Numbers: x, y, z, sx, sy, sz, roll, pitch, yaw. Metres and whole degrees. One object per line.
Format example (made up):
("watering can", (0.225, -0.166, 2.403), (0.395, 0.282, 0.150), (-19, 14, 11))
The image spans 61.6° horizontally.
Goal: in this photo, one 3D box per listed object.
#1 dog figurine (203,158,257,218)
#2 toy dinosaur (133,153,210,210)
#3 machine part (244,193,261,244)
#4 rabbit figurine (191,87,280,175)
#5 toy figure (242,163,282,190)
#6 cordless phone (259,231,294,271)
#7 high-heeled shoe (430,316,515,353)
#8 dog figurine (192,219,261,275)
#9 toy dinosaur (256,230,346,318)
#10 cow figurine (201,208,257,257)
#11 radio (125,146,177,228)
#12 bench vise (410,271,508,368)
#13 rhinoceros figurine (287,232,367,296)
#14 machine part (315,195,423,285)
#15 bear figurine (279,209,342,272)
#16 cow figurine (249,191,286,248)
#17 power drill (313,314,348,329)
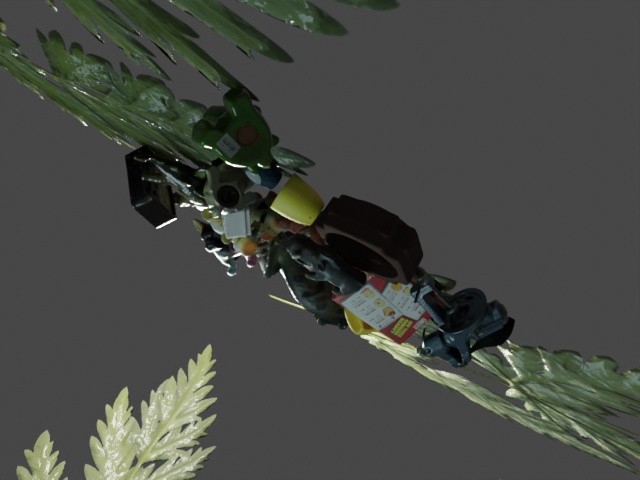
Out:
("dog figurine", (-0.222, -0.116, 1.224), (0.121, 0.172, 0.191), (47, 154, -16))
("toy dinosaur", (-0.334, -0.133, 1.522), (0.199, 0.105, 0.470), (16, 171, 33))
("machine part", (-0.219, -0.068, 1.458), (0.079, 0.079, 0.242), (19, 144, 40))
("rabbit figurine", (-0.146, -0.198, 0.960), (0.159, 0.121, 0.170), (32, -174, -34))
("toy figure", (-0.149, -0.167, 1.121), (0.154, 0.058, 0.064), (37, 125, -17))
("cordless phone", (-0.099, 0.080, 1.574), (0.089, 0.146, 0.184), (32, 140, 48))
("high-heeled shoe", (0.352, 0.174, 1.293), (0.086, 0.145, 0.249), (37, -167, -36))
("dog figurine", (-0.271, -0.014, 1.563), (0.109, 0.192, 0.219), (-17, 131, 21))
("toy dinosaur", (-0.019, 0.114, 1.433), (0.404, 0.192, 0.131), (55, 174, -2))
("cow figurine", (-0.228, -0.022, 1.375), (0.167, 0.068, 0.098), (49, 170, -2))
("radio", (-0.496, -0.160, 1.572), (0.131, 0.073, 0.230), (54, -168, -53))
("bench vise", (0.268, 0.162, 1.155), (0.224, 0.129, 0.240), (-29, 116, 36))
("rhinoceros figurine", (0.010, 0.054, 1.161), (0.190, 0.073, 0.112), (35, 167, -14))
("machine part", (0.104, 0.000, 1.106), (0.202, 0.087, 0.200), (25, 164, 27))
("bear figurine", (-0.002, -0.003, 1.279), (0.195, 0.120, 0.132), (55, -167, -12))
("cow figurine", (-0.134, -0.053, 1.330), (0.085, 0.127, 0.195), (34, 168, -26))
("power drill", (0.069, 0.181, 1.592), (0.232, 0.086, 0.207), (10, 143, -2))
